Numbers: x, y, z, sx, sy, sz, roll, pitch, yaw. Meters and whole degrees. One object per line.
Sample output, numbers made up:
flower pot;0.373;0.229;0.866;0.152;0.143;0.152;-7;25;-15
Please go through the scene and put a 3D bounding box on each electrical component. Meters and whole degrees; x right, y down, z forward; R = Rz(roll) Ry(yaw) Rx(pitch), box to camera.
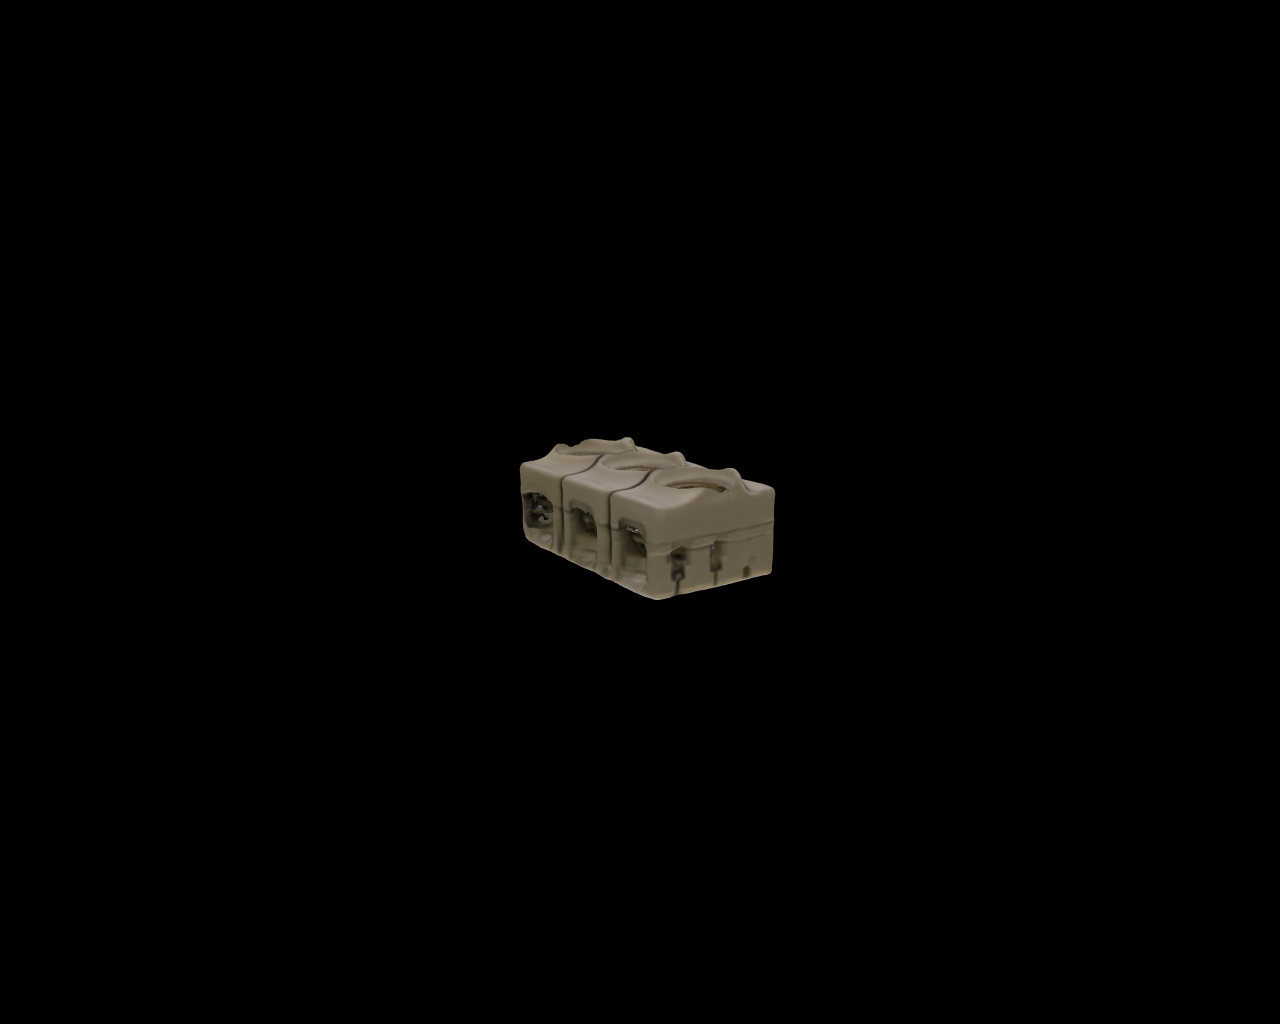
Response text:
electrical component;0.001;-0.003;0.650;0.090;0.061;0.150;-11;19;-34
